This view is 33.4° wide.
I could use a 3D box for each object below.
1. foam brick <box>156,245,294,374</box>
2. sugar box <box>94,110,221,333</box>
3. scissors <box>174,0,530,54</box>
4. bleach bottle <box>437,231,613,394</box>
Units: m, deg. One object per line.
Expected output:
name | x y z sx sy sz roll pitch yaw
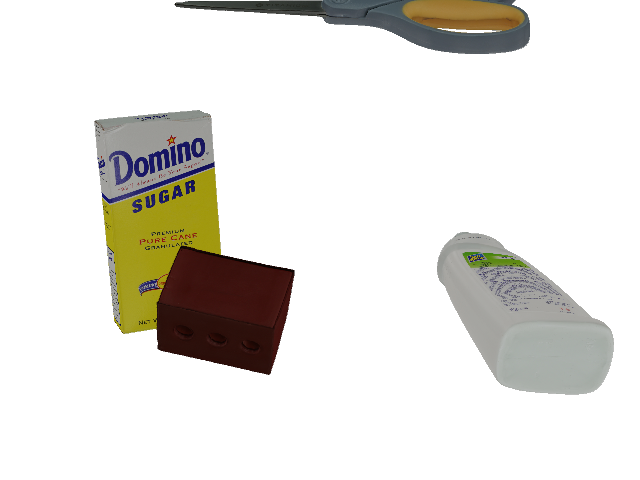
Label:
foam brick | -0.061 0.045 0.691 0.078 0.051 0.053 12 -43 4
sugar box | -0.133 -0.017 0.896 0.093 0.176 0.048 -9 18 -20
scissors | 0.026 -0.141 0.616 0.202 0.016 0.096 14 41 20
bleach bottle | 0.171 0.050 0.974 0.102 0.068 0.251 4 21 -10
